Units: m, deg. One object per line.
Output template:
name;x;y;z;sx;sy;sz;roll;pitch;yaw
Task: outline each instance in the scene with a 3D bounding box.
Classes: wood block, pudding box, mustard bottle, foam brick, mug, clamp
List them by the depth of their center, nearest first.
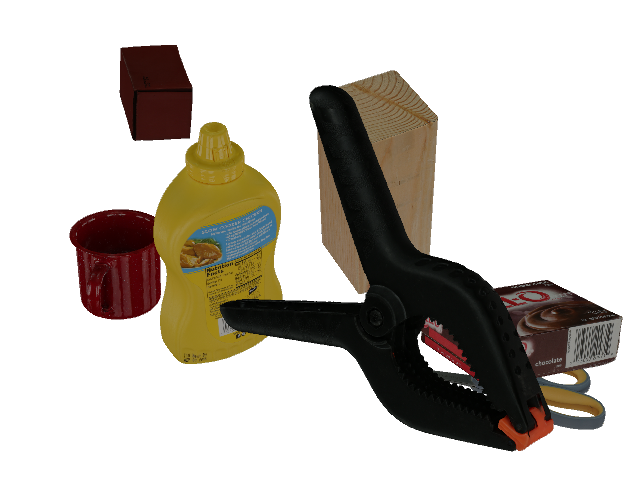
clamp;0.039;0.027;0.563;0.210;0.165;0.036;35;31;30
pudding box;0.140;0.063;0.758;0.113;0.039;0.090;-5;18;-23
mustard bottle;-0.075;-0.001;0.783;0.096;0.192;0.058;-20;43;-25
foam brick;-0.146;-0.131;0.940;0.053;0.051;0.078;-5;40;-16
mug;-0.204;0.032;1.064;0.093;0.081;0.117;6;31;6
wood block;0.057;-0.056;1.087;0.090;0.206;0.091;-20;48;-17

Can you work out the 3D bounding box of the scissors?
scissors;0.157;0.120;0.958;0.202;0.016;0.096;17;29;16
